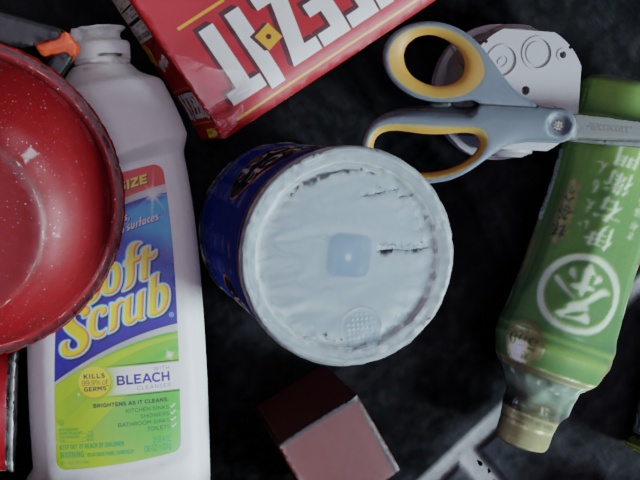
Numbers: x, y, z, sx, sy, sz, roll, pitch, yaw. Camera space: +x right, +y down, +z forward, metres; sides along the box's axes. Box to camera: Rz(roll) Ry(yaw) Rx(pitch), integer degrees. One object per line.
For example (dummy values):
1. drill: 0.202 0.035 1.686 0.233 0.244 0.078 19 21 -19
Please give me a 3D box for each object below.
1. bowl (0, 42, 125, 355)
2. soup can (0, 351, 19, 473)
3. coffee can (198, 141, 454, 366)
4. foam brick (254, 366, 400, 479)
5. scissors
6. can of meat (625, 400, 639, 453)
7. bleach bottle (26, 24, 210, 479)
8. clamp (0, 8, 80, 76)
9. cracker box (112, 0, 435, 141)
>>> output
1. bowl: -0.172 -0.012 0.492 0.162 0.055 0.162 -2 104 -8
2. soup can: -0.210 0.087 0.552 0.102 0.068 0.068 2 96 -14
3. coffee can: -0.004 0.001 0.556 0.102 0.140 0.103 -2 96 -14
4. foam brick: 0.002 0.112 0.603 0.051 0.078 0.053 -31 101 -8
5. scissors: 0.119 -0.081 0.583 0.201 0.016 0.096 -10 97 -3
6. can of meat: 0.253 0.101 0.676 0.102 0.057 0.084 12 90 -16
7. bleach bottle: -0.116 0.013 0.572 0.102 0.068 0.251 -5 94 -10
8. clamp: -0.206 -0.078 0.520 0.171 0.039 0.120 -29 110 -6
9. cracker box: -0.048 -0.184 0.561 0.164 0.072 0.213 -35 103 -9
